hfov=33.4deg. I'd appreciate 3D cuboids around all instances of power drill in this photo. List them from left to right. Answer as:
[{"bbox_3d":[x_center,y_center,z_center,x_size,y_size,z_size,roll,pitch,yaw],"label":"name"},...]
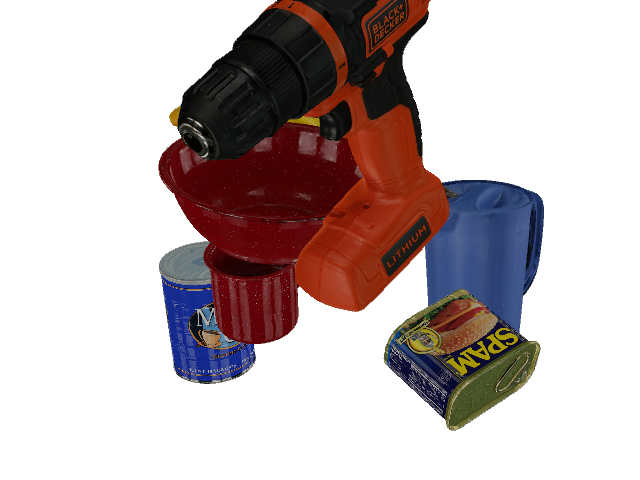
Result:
[{"bbox_3d":[0.010,-0.051,0.567,0.057,0.187,0.184,27,55,32],"label":"power drill"}]

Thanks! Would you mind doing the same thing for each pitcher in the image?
[{"bbox_3d":[0.202,0.050,1.333,0.149,0.243,0.145,2,21,10],"label":"pitcher"}]

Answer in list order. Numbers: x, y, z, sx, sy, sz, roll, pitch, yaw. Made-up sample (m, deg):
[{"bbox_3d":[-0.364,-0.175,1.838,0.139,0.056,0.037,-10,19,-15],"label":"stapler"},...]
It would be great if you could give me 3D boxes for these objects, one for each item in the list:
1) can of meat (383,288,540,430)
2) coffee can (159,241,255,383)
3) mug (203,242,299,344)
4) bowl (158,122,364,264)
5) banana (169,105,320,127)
[{"bbox_3d":[0.116,0.095,0.886,0.101,0.057,0.084,-26,49,-29],"label":"can of meat"},{"bbox_3d":[-0.134,0.085,1.282,0.103,0.140,0.103,-3,25,1],"label":"coffee can"},{"bbox_3d":[-0.055,0.041,1.035,0.093,0.081,0.117,24,40,35],"label":"mug"},{"bbox_3d":[-0.032,-0.029,0.748,0.162,0.055,0.162,3,28,-2],"label":"bowl"},{"bbox_3d":[-0.070,-0.146,1.196,0.198,0.037,0.069,8,42,18],"label":"banana"}]
